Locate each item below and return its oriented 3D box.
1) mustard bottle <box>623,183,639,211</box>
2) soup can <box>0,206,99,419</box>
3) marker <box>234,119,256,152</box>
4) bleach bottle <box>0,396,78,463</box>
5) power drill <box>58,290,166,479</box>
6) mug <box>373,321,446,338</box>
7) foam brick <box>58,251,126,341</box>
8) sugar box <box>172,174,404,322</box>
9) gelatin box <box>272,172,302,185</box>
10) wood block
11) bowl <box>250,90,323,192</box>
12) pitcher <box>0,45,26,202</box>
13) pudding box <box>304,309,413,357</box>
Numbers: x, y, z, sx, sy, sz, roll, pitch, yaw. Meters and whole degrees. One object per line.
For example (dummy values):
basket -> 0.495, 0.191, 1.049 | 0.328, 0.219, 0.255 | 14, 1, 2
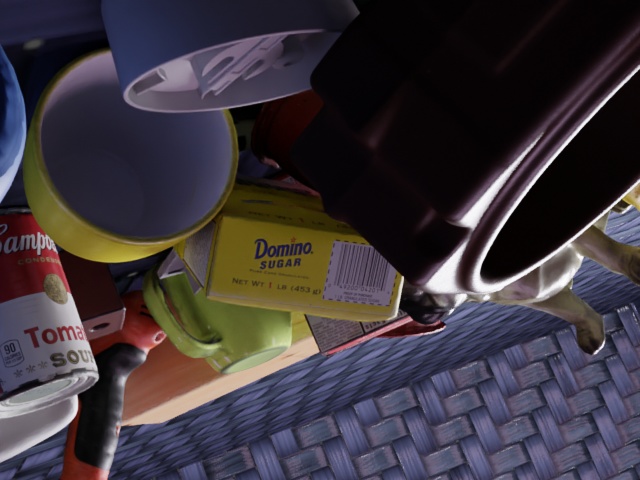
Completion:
mustard bottle -> 0.256, -0.110, 0.709 | 0.096, 0.058, 0.192 | 34, 101, -34
soup can -> -0.172, 0.041, 0.600 | 0.068, 0.102, 0.068 | -21, 166, -6
marker -> -0.061, -0.054, 0.586 | 0.120, 0.020, 0.020 | -14, 165, -30
bleach bottle -> -0.273, 0.134, 0.832 | 0.102, 0.068, 0.251 | -28, -176, -29
power drill -> -0.190, 0.143, 0.826 | 0.057, 0.187, 0.185 | 25, 144, -27
mug -> 0.060, 0.042, 0.997 | 0.117, 0.081, 0.093 | 2, -172, 45
foam brick -> -0.175, 0.042, 0.708 | 0.078, 0.051, 0.053 | -18, 166, -19
sugar box -> -0.027, -0.004, 0.560 | 0.093, 0.048, 0.176 | 9, -169, -18
gelatin box -> -0.005, 0.001, 0.739 | 0.030, 0.089, 0.073 | -25, 167, 0
wood block -> -0.085, 0.081, 0.929 | 0.206, 0.090, 0.090 | -25, 166, 13
bowl -> 0.045, -0.067, 0.578 | 0.162, 0.055, 0.162 | -27, 163, -9
pitcher -> -0.208, 0.004, 0.375 | 0.149, 0.145, 0.243 | -26, 170, -47
pudding box -> 0.023, 0.020, 0.808 | 0.090, 0.113, 0.039 | -24, 172, 9
